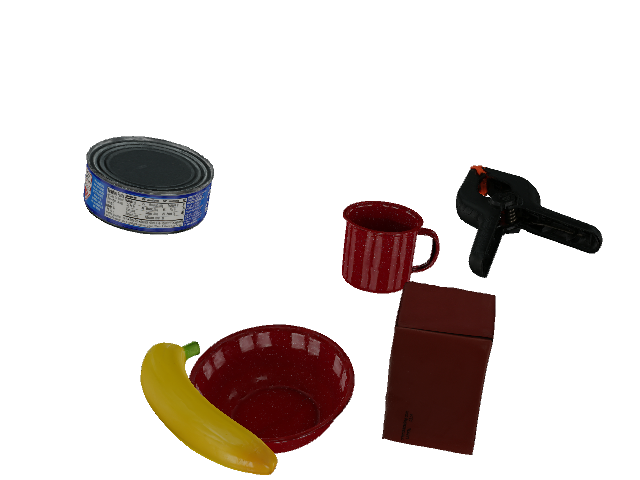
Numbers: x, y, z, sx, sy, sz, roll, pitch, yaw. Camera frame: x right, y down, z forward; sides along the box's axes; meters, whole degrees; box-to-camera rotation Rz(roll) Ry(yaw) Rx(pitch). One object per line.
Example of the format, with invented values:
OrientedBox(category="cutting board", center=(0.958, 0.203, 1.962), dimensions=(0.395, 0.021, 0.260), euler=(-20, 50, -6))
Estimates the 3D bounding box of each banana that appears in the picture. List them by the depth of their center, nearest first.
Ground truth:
OrientedBox(category="banana", center=(-0.100, 0.126, 0.843), dimensions=(0.069, 0.037, 0.198), euler=(-9, 28, -22))

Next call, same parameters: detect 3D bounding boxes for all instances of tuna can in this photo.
OrientedBox(category="tuna can", center=(-0.117, -0.038, 0.724), dimensions=(0.086, 0.034, 0.086), euler=(10, 27, -5))

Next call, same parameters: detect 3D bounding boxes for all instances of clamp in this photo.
OrientedBox(category="clamp", center=(0.185, -0.024, 0.992), dimensions=(0.120, 0.039, 0.171), euler=(-3, 33, -3))

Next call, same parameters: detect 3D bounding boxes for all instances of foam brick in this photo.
OrientedBox(category="foam brick", center=(0.065, 0.070, 0.591), dimensions=(0.053, 0.078, 0.051), euler=(9, 29, 8))

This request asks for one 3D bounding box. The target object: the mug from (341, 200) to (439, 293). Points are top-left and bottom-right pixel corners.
OrientedBox(category="mug", center=(0.080, 0.009, 1.242), dimensions=(0.117, 0.081, 0.093), euler=(2, 25, -7))

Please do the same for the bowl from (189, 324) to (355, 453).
OrientedBox(category="bowl", center=(-0.046, 0.154, 1.040), dimensions=(0.162, 0.055, 0.162), euler=(-3, 37, 2))
